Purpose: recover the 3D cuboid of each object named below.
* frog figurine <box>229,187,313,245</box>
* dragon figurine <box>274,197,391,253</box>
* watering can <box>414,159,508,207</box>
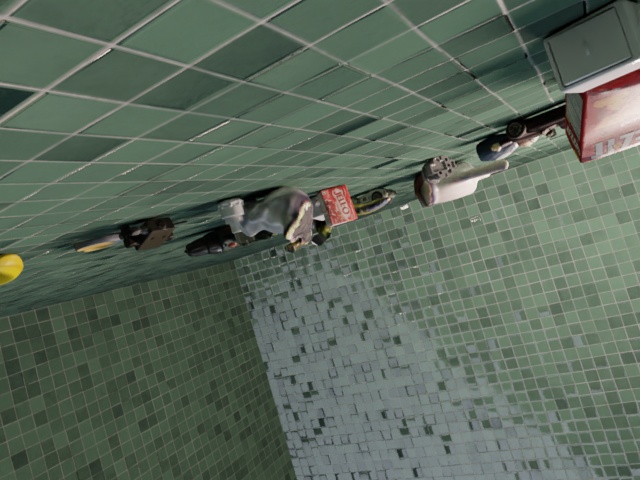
[{"bbox_3d":[-0.098,-0.057,1.018,0.160,0.121,0.139,20,-159,19],"label":"frog figurine"},{"bbox_3d":[0.005,-0.076,1.515,0.409,0.121,0.246,-15,-165,7],"label":"dragon figurine"},{"bbox_3d":[0.397,-0.175,1.506,0.224,0.104,0.346,-17,178,-2],"label":"watering can"}]
